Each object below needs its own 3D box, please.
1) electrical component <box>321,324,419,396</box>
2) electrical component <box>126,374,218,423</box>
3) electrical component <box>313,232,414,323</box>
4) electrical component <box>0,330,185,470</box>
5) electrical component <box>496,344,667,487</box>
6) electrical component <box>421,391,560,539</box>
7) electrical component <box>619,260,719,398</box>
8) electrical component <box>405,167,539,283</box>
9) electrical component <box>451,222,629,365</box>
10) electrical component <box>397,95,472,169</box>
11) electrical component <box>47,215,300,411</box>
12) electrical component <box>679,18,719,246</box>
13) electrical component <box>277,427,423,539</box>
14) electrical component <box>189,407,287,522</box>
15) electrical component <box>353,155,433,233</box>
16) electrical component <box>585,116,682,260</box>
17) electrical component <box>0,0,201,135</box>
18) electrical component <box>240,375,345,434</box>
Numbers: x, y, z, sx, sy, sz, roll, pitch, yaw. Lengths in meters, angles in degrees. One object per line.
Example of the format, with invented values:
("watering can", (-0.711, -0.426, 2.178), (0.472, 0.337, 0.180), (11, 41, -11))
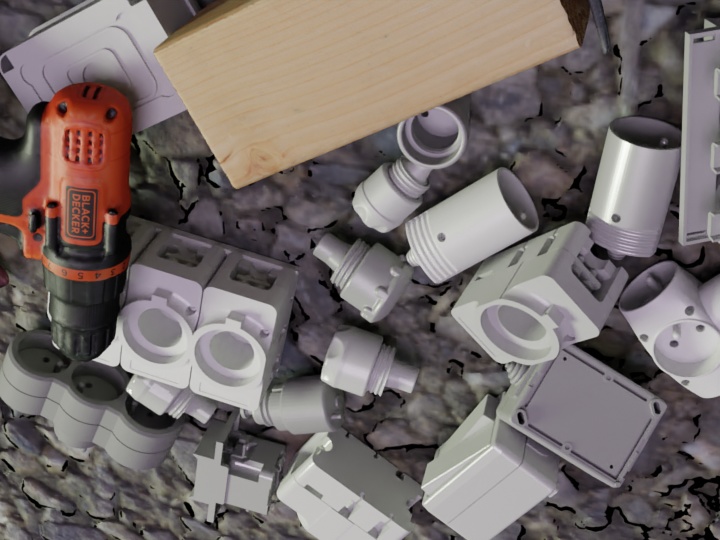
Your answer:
("electrical component", (0.008, 0.064, 0.722), (0.062, 0.043, 0.043), (19, 123, 3))
("electrical component", (-0.132, 0.086, 0.774), (0.062, 0.043, 0.043), (36, 123, -9))
("electrical component", (0.000, 0.000, 0.686), (0.062, 0.048, 0.048), (35, 123, 2))
("electrical component", (-0.205, 0.107, 0.801), (0.138, 0.052, 0.073), (28, 123, -2))
("electrical component", (0.132, 0.084, 0.681), (0.096, 0.061, 0.061), (32, 86, -1))
("electrical component", (0.084, 0.137, 0.733), (0.061, 0.061, 0.096), (37, 123, -8))
("electrical component", (0.210, 0.027, 0.642), (0.079, 0.044, 0.077), (-37, 105, 30))
("electrical component", (0.063, -0.024, 0.653), (0.081, 0.043, 0.043), (-30, 109, 29))
("electrical component", (0.104, 0.018, 0.641), (0.050, 0.055, 0.089), (46, 145, -14))
("electrical component", (0.045, -0.085, 0.619), (0.040, 0.046, 0.040), (7, 122, 11))
("electrical component", (-0.127, 0.027, 0.726), (0.150, 0.061, 0.089), (17, 123, 5))
("electrical component", (0.213, -0.068, 0.566), (0.079, 0.063, 0.121), (-11, 119, -5))
("electrical component", (-0.009, 0.164, 0.782), (0.089, 0.050, 0.055), (37, 123, -8))
("electrical component", (-0.089, 0.148, 0.801), (0.064, 0.042, 0.081), (14, 123, 5))
("electrical component", (0.026, -0.052, 0.652), (0.035, 0.035, 0.061), (42, 119, -11))
("electrical component", (0.156, -0.042, 0.616), (0.043, 0.043, 0.081), (12, 123, 8))
("electrical component", (-0.145, -0.124, 0.642), (0.113, 0.057, 0.078), (-19, 113, 25))
("electrical component", (-0.047, 0.096, 0.757), (0.078, 0.040, 0.040), (-7, 118, 20))
